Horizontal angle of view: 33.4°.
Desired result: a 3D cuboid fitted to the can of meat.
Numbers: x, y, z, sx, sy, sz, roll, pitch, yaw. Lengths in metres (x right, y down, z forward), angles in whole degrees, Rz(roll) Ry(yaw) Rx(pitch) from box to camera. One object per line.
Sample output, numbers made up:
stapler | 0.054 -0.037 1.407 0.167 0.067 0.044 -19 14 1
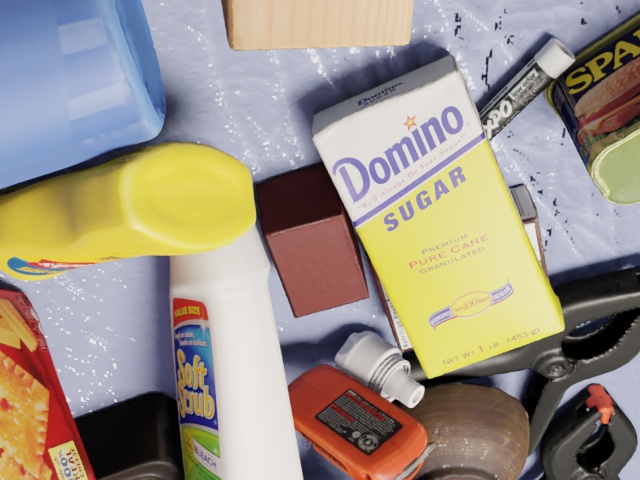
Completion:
can of meat | 0.189 -0.078 0.608 0.102 0.084 0.057 -33 128 20

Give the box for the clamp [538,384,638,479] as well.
clamp | 0.225 0.189 0.878 0.120 0.039 0.172 -2 130 -19

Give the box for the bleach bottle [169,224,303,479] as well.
bleach bottle | -0.061 0.072 0.682 0.068 0.103 0.251 -16 112 -26

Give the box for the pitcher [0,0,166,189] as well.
pitcher | -0.205 -0.070 0.540 0.243 0.149 0.145 -15 113 0

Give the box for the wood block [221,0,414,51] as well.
wood block | -0.002 -0.197 0.472 0.090 0.090 0.206 -3 131 -7

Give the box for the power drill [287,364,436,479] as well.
power drill | 0.017 0.180 0.769 0.057 0.185 0.187 -38 138 -31

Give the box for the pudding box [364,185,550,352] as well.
pudding box | 0.094 0.021 0.711 0.113 0.039 0.090 -14 131 7

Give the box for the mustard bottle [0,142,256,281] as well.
mustard bottle | -0.135 -0.011 0.604 0.192 0.058 0.096 -9 178 40

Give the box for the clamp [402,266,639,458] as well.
clamp | 0.157 0.080 0.773 0.164 0.036 0.210 25 127 -27

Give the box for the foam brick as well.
foam brick | -0.004 0.001 0.669 0.051 0.053 0.078 -15 131 5

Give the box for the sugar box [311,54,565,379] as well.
sugar box | 0.072 -0.011 0.638 0.093 0.048 0.176 -23 112 13

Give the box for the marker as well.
marker | 0.103 -0.072 0.643 0.020 0.020 0.121 28 122 -29

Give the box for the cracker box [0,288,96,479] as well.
cracker box | -0.220 0.103 0.594 0.072 0.164 0.213 -27 165 13
